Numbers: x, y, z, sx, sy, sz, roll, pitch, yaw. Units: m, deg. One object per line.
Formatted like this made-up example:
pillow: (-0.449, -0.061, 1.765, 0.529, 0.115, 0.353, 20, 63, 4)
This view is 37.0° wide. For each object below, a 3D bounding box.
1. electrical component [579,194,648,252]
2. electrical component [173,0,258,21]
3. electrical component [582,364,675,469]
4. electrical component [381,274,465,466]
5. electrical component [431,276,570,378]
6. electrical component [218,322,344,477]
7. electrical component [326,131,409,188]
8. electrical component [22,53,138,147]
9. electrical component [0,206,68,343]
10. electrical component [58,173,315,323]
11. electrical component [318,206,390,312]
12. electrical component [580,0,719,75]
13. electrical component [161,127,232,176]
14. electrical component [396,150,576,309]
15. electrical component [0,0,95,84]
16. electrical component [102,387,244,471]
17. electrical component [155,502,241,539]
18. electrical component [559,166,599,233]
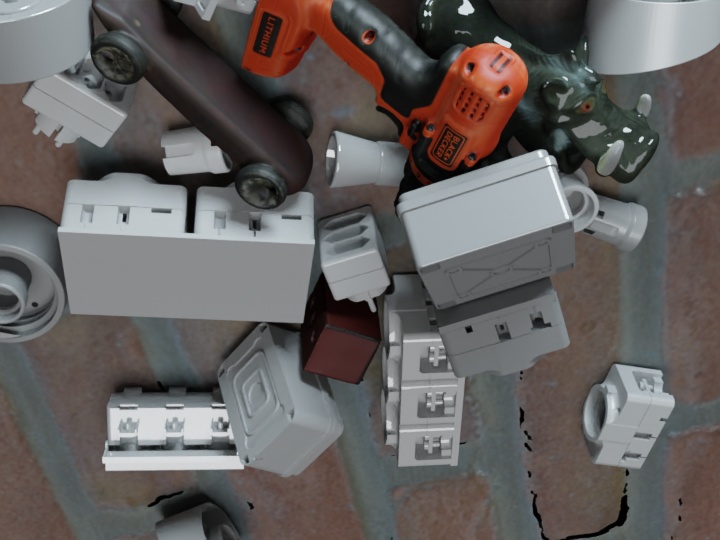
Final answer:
electrical component: (0.208, -0.041, 0.891, 0.046, 0.040, 0.040, 18, 122, -10)
electrical component: (-0.080, -0.234, 0.709, 0.063, 0.078, 0.121, 6, 128, -36)
electrical component: (0.247, 0.138, 1.015, 0.056, 0.050, 0.089, 9, 124, -12)
electrical component: (0.052, 0.088, 0.936, 0.062, 0.089, 0.150, -2, 126, -4)
electrical component: (0.102, 0.009, 0.848, 0.089, 0.150, 0.061, -17, 125, 7)
electrical component: (-0.069, 0.111, 0.925, 0.057, 0.113, 0.078, 23, 122, -39)
electrical component: (0.009, -0.084, 0.841, 0.065, 0.044, 0.044, 3, 125, -13)
electrical component: (-0.214, -0.119, 0.790, 0.066, 0.047, 0.077, 30, 128, -24)
electrical component: (-0.286, 0.010, 0.867, 0.108, 0.060, 0.108, -2, 126, -3)
electrical component: (-0.133, -0.016, 0.845, 0.186, 0.060, 0.105, 3, 143, -7)
electrical component: (0.000, 0.000, 0.884, 0.047, 0.065, 0.076, -17, 125, 7)
electrical component: (0.205, -0.175, 0.760, 0.099, 0.099, 0.064, -3, 120, -3)
electrical component: (-0.125, -0.092, 0.823, 0.046, 0.040, 0.040, -7, 126, 7)
electrical component: (0.090, -0.024, 0.742, 0.109, 0.056, 0.108, -17, 160, 6)
electrical component: (-0.231, -0.166, 0.721, 0.108, 0.108, 0.060, -3, 132, -3)
electrical component: (-0.166, 0.143, 0.971, 0.121, 0.078, 0.063, 0, 104, -6)
electrical component: (-0.153, 0.278, 1.053, 0.064, 0.099, 0.099, -29, 123, 8)
electrical component: (0.163, -0.062, 0.861, 0.045, 0.055, 0.045, -2, 126, -3)
